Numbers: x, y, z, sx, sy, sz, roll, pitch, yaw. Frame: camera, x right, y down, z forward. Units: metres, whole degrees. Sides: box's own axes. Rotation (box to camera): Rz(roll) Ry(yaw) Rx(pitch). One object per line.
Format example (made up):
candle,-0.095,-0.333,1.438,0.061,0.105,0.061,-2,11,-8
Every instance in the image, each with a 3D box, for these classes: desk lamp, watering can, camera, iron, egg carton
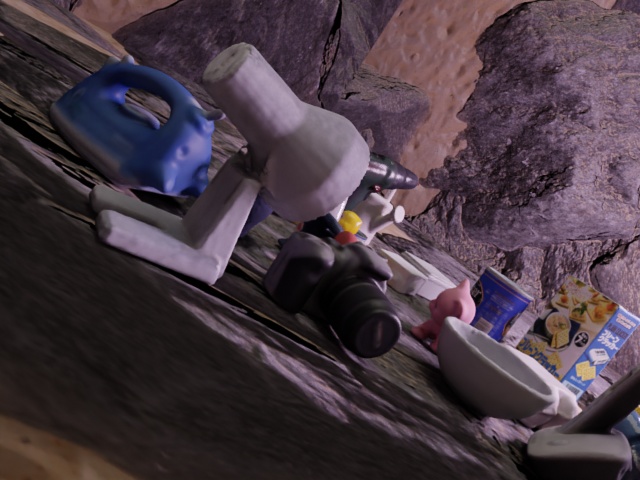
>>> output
desk lamp,-0.079,-0.067,0.564,0.204,0.213,0.117,26,13,-38
watering can,0.134,-0.088,1.393,0.172,0.194,0.101,38,11,21
camera,0.030,0.059,0.644,0.144,0.100,0.136,28,11,-29
iron,-0.231,-0.157,0.716,0.257,0.141,0.119,37,11,19
egg carton,0.305,0.218,0.853,0.107,0.069,0.150,28,12,-31

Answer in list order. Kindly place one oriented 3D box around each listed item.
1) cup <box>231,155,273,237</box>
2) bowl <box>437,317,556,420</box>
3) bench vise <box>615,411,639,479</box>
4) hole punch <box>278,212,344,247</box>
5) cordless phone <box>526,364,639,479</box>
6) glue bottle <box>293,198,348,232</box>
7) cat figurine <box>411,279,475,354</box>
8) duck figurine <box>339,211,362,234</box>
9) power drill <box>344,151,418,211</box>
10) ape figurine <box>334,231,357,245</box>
cup,-0.105,-0.052,0.755,0.091,0.095,0.118,36,10,11
bowl,0.211,0.176,0.737,0.167,0.074,0.167,33,10,-6
bench vise,0.441,0.248,0.709,0.122,0.219,0.206,25,14,-43
hole punch,0.008,0.003,0.861,0.101,0.091,0.108,23,14,-46
cordless phone,0.322,0.203,0.647,0.094,0.185,0.148,37,11,20
glue bottle,0.018,-0.063,0.968,0.037,0.173,0.078,28,11,-29
cat figurine,0.204,0.116,0.877,0.067,0.117,0.128,40,12,31
duck figurine,0.044,-0.010,1.054,0.104,0.086,0.078,36,10,10
power drill,0.076,-0.086,1.159,0.231,0.208,0.075,25,13,-42
ape figurine,0.020,0.030,0.771,0.077,0.092,0.076,38,11,22
